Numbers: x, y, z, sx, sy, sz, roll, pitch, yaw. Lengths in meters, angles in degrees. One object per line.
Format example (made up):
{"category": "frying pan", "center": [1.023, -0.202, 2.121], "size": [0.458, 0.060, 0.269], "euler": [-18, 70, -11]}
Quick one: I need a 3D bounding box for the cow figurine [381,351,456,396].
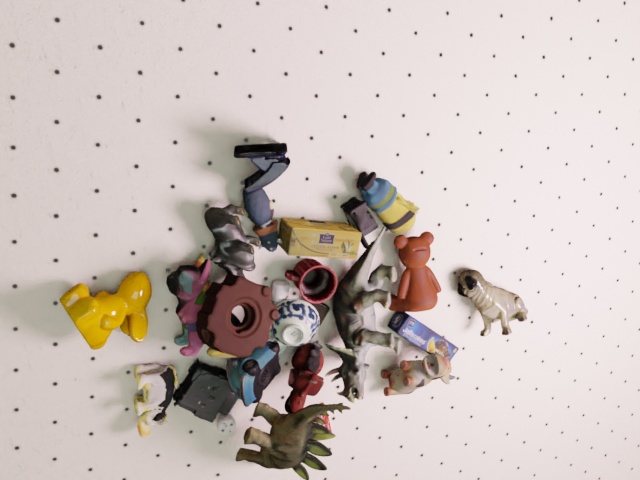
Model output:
{"category": "cow figurine", "center": [0.260, 0.346, 1.389], "size": [0.127, 0.195, 0.085], "euler": [5, 58, -29]}

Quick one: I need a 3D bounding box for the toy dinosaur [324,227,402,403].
{"category": "toy dinosaur", "center": [0.091, 0.174, 1.301], "size": [0.192, 0.131, 0.404], "euler": [-3, 91, 19]}

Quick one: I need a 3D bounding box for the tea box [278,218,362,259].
{"category": "tea box", "center": [-0.003, -0.004, 1.233], "size": [0.169, 0.098, 0.068], "euler": [2, 106, -22]}

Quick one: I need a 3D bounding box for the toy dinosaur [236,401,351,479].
{"category": "toy dinosaur", "center": [-0.068, 0.443, 1.207], "size": [0.199, 0.105, 0.471], "euler": [20, 141, -4]}

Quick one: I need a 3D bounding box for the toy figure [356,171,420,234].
{"category": "toy figure", "center": [0.157, -0.087, 1.279], "size": [0.180, 0.082, 0.089], "euler": [36, 102, -29]}

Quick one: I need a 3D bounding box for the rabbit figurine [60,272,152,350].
{"category": "rabbit figurine", "center": [-0.420, 0.144, 1.117], "size": [0.173, 0.122, 0.162], "euler": [-40, 118, -26]}

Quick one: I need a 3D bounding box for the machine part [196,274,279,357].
{"category": "machine part", "center": [-0.173, 0.161, 1.138], "size": [0.179, 0.056, 0.179], "euler": [-2, 93, -38]}

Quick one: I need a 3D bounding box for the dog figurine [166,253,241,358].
{"category": "dog figurine", "center": [-0.245, 0.142, 1.183], "size": [0.191, 0.109, 0.219], "euler": [6, 100, -21]}

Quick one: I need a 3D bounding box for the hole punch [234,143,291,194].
{"category": "hole punch", "center": [-0.119, -0.155, 1.135], "size": [0.116, 0.142, 0.092], "euler": [-8, 106, -3]}

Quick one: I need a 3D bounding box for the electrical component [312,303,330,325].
{"category": "electrical component", "center": [-0.018, 0.176, 1.305], "size": [0.078, 0.045, 0.102], "euler": [35, 91, -23]}

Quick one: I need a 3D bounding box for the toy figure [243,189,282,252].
{"category": "toy figure", "center": [-0.126, -0.046, 1.198], "size": [0.058, 0.064, 0.154], "euler": [-46, 128, -45]}

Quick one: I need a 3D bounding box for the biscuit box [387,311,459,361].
{"category": "biscuit box", "center": [0.275, 0.257, 1.425], "size": [0.202, 0.063, 0.059], "euler": [34, 91, -25]}

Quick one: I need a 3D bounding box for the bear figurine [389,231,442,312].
{"category": "bear figurine", "center": [0.230, 0.079, 1.347], "size": [0.120, 0.132, 0.195], "euler": [-12, 90, -18]}

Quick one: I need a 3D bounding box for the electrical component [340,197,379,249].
{"category": "electrical component", "center": [0.102, -0.038, 1.274], "size": [0.048, 0.075, 0.119], "euler": [-34, 109, -8]}

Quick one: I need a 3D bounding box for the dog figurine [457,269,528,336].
{"category": "dog figurine", "center": [0.468, 0.143, 1.454], "size": [0.172, 0.121, 0.190], "euler": [-32, 98, -45]}

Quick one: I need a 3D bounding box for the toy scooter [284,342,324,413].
{"category": "toy scooter", "center": [-0.028, 0.309, 1.256], "size": [0.075, 0.184, 0.135], "euler": [23, 140, -9]}

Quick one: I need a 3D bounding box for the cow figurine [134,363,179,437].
{"category": "cow figurine", "center": [-0.372, 0.362, 1.219], "size": [0.098, 0.068, 0.167], "euler": [-2, 106, -26]}

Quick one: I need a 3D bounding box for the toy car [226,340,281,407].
{"category": "toy car", "center": [-0.161, 0.291, 1.233], "size": [0.162, 0.103, 0.109], "euler": [-47, 144, -50]}

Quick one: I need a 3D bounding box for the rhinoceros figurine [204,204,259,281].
{"category": "rhinoceros figurine", "center": [-0.193, 0.016, 1.168], "size": [0.112, 0.073, 0.190], "euler": [-12, 115, 6]}

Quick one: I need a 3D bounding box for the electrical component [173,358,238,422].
{"category": "electrical component", "center": [-0.260, 0.356, 1.262], "size": [0.134, 0.058, 0.115], "euler": [30, 95, -24]}
